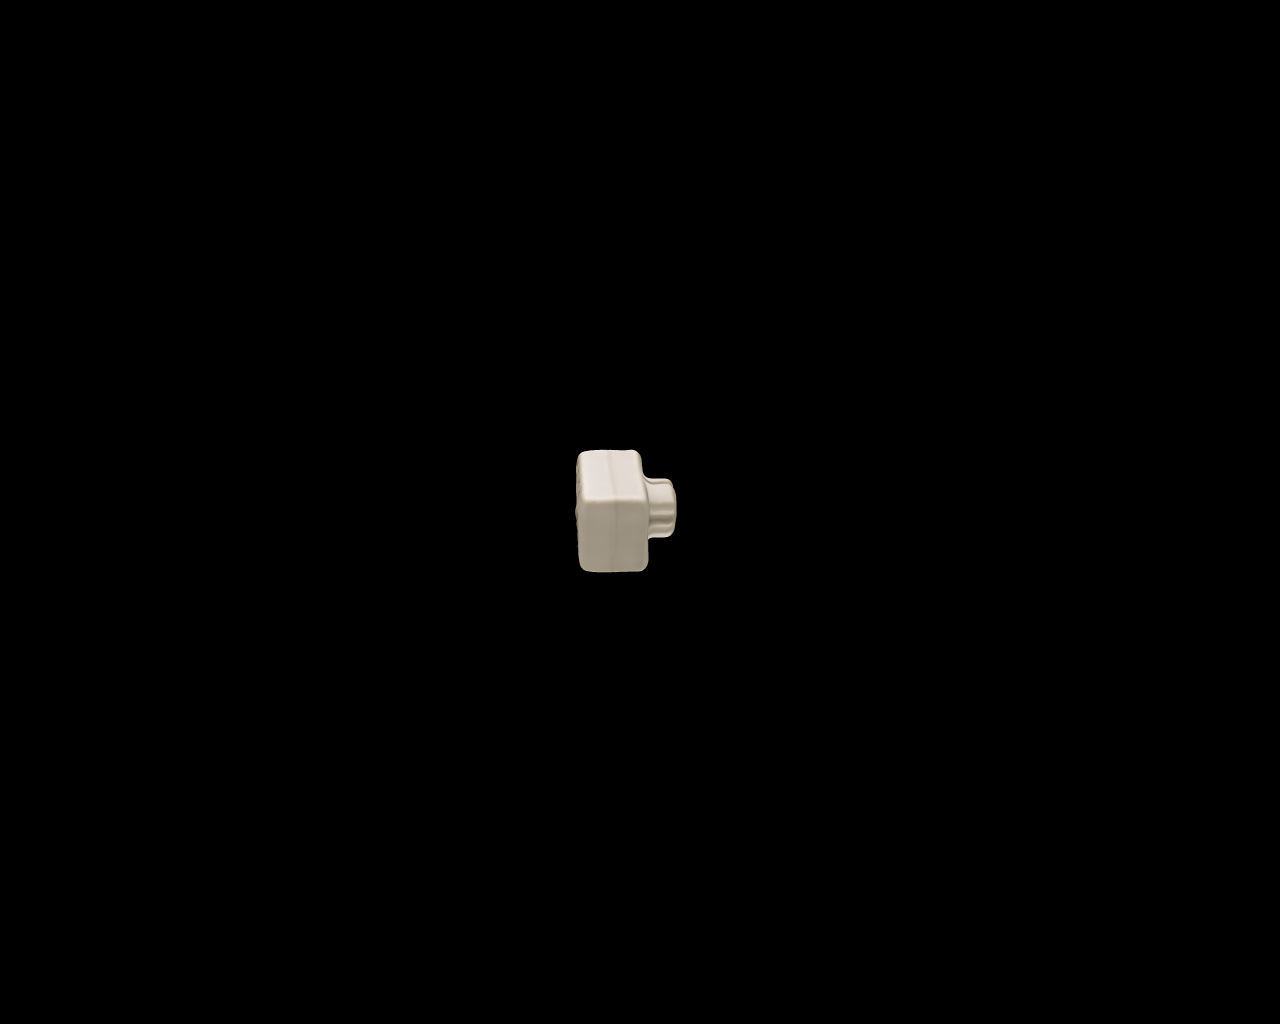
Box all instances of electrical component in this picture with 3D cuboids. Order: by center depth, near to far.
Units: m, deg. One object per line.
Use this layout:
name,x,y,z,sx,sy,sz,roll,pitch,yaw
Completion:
electrical component,0.001,-0.003,0.650,0.076,0.047,0.083,-1,24,-3
